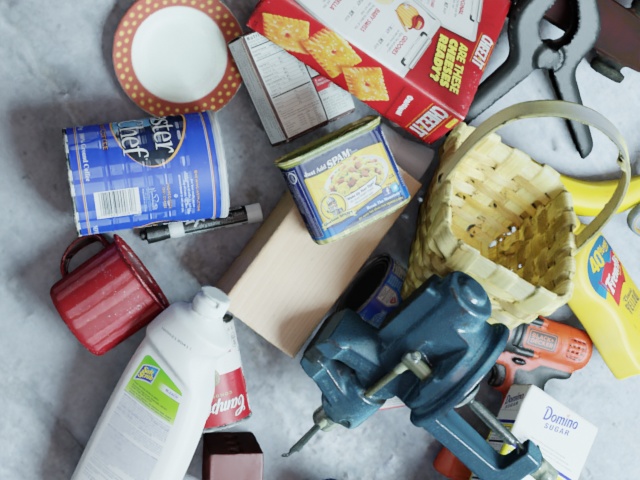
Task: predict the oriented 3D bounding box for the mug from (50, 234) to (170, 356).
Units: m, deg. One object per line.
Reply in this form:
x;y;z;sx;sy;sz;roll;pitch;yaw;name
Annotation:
-0.205;0.046;1.007;0.081;0.093;0.117;-35;70;-2;mug

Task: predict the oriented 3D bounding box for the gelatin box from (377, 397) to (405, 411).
0.070;0.147;1.073;0.089;0.073;0.030;-8;97;-12;gelatin box

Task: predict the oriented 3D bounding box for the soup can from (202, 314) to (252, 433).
-0.108;0.128;1.037;0.068;0.068;0.102;-11;95;-11;soup can

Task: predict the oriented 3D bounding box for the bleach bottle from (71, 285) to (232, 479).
-0.143;0.158;0.986;0.102;0.068;0.251;32;107;11;bleach bottle

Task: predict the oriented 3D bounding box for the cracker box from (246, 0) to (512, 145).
0.059;-0.216;1.018;0.213;0.072;0.164;32;60;-12;cracker box

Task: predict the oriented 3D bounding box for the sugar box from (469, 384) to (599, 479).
0.197;0.240;1.046;0.093;0.048;0.176;34;69;-16;sugar box

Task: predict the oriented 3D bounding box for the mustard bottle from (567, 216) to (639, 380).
0.285;0.044;1.106;0.191;0.058;0.096;55;42;-9;mustard bottle

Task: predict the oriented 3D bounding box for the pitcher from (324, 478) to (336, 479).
0.090;0.342;1.048;0.242;0.145;0.149;25;57;-20;pitcher

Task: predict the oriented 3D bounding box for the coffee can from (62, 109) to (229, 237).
-0.162;-0.063;0.994;0.140;0.103;0.103;-8;96;-11;coffee can

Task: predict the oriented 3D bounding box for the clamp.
0.233;-0.179;1.073;0.164;0.036;0.210;14;115;-16;clamp

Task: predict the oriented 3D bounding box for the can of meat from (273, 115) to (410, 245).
0.022;-0.054;0.964;0.102;0.057;0.084;-27;101;-9;can of meat

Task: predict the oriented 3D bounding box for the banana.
0.268;-0.060;1.116;0.197;0.037;0.070;3;100;-14;banana

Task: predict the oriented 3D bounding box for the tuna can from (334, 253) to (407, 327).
0.053;0.056;1.057;0.033;0.086;0.086;39;86;-14;tuna can

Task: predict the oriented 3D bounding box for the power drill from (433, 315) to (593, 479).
0.179;0.158;1.105;0.184;0.057;0.187;16;91;-13;power drill

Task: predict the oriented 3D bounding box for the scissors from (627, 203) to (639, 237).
0.418;-0.044;1.138;0.201;0.016;0.096;-7;120;-18;scissors

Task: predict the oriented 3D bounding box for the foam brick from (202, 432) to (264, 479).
-0.087;0.223;1.043;0.053;0.078;0.051;2;95;-12;foam brick

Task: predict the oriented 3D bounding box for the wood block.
-0.007;0.001;1.038;0.090;0.090;0.206;37;86;-12;wood block

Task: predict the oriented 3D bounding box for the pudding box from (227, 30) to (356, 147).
-0.026;-0.159;1.037;0.089;0.039;0.113;-27;98;-26;pudding box

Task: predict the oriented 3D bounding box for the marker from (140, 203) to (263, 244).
-0.117;-0.016;1.050;0.121;0.020;0.020;-12;96;-11;marker
